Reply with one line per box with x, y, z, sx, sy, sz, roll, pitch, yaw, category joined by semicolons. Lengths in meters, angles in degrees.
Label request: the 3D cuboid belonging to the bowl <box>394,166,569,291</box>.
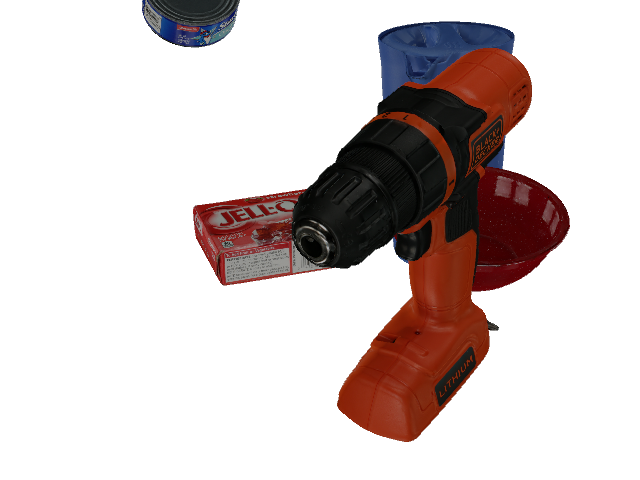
0.132;-0.004;0.933;0.162;0.055;0.162;0;34;0;bowl

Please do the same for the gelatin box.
-0.037;-0.004;0.732;0.089;0.030;0.073;-9;29;-16;gelatin box

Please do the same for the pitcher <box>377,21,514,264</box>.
0.132;-0.101;1.099;0.149;0.243;0.145;-11;25;-18;pitcher

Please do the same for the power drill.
0.047;0.012;0.550;0.057;0.188;0.184;24;43;27;power drill

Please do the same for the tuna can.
-0.115;-0.212;0.943;0.086;0.086;0.034;0;-31;-13;tuna can
